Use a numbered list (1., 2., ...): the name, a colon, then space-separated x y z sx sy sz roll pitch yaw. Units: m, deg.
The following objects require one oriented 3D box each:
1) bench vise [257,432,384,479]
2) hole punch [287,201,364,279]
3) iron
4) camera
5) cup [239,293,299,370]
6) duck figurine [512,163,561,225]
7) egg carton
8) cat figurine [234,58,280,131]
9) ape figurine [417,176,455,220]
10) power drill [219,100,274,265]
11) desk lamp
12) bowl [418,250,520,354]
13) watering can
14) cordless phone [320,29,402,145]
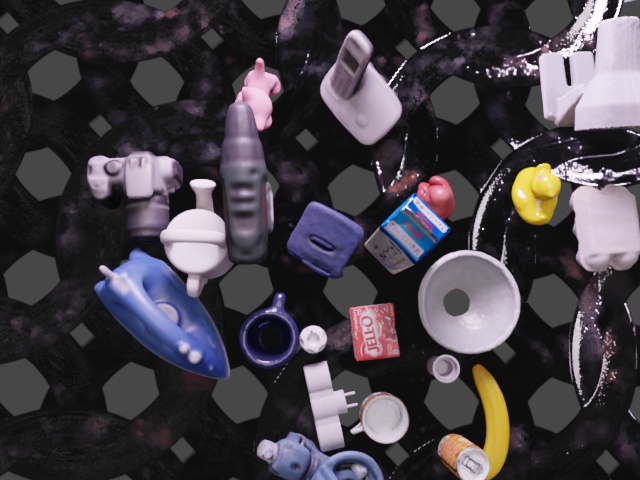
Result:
1. bench vise: 0.004 0.364 0.825 0.207 0.219 0.121 9 82 -2
2. hole punch: 0.009 0.003 0.939 0.108 0.091 0.101 29 82 1
3. iron: -0.237 0.127 0.883 0.258 0.141 0.119 44 82 3
4. camera: -0.299 -0.068 0.926 0.143 0.100 0.137 -3 82 -4
5. cup: -0.076 0.143 0.913 0.091 0.095 0.118 13 82 -1
6. duck figurine: 0.377 -0.080 0.974 0.077 0.086 0.104 -2 82 -3
7. egg carton: 0.487 -0.021 0.981 0.107 0.069 0.150 -4 83 -4
8. cat figurine: -0.107 -0.237 0.952 0.067 0.117 0.128 10 82 -2
9. ape figurine: 0.195 -0.069 0.959 0.078 0.092 0.076 -44 86 -8
10. power drill: -0.113 -0.072 0.883 0.075 0.208 0.230 -4 82 -3
11. desk lamp: 0.453 -0.253 0.938 0.118 0.213 0.203 -4 82 -3
12. bowl: 0.237 0.103 0.947 0.167 0.074 0.167 0 82 -3
13. watering can: -0.187 -0.004 0.877 0.101 0.194 0.173 -17 83 -5
14. cordless phone: 0.074 -0.247 0.929 0.094 0.185 0.147 -42 86 -7
